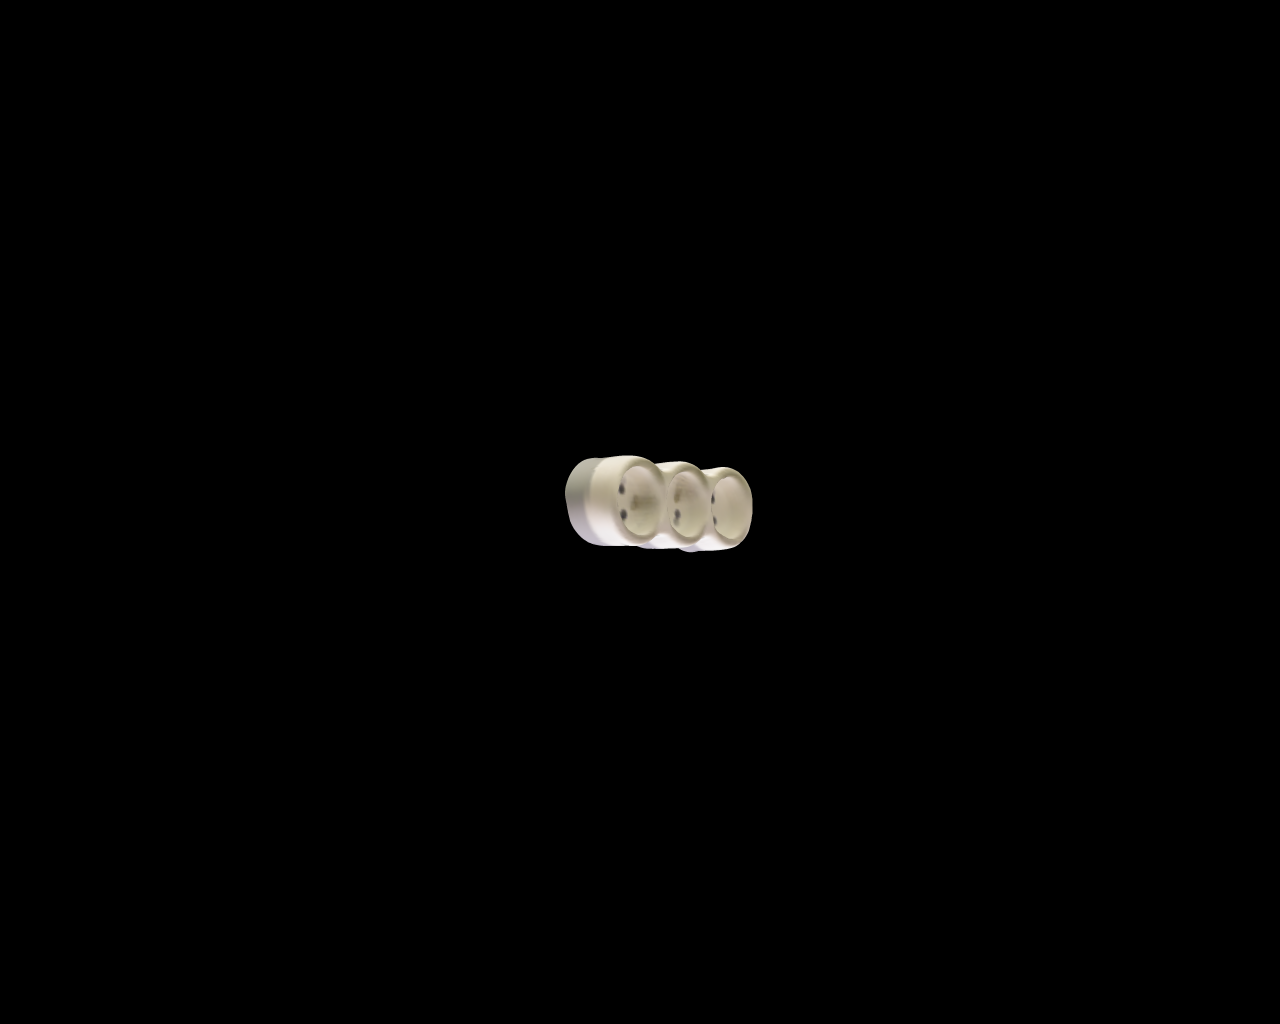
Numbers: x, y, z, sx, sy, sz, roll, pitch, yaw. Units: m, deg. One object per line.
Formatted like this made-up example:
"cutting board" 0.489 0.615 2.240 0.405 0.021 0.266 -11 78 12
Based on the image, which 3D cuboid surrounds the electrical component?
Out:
"electrical component" 0.001 -0.003 0.650 0.073 0.052 0.138 -4 -6 39
